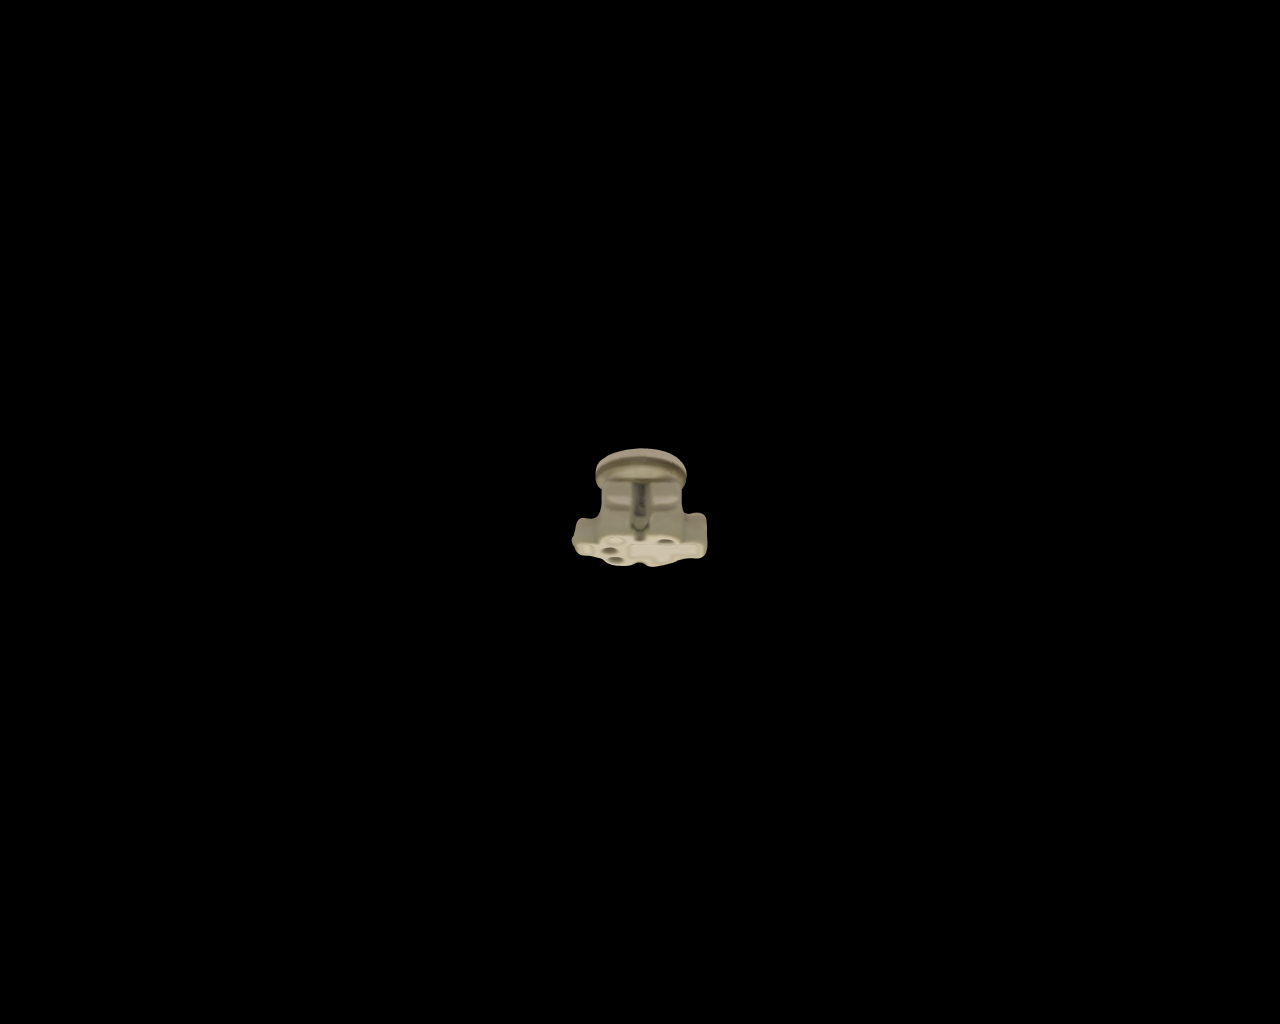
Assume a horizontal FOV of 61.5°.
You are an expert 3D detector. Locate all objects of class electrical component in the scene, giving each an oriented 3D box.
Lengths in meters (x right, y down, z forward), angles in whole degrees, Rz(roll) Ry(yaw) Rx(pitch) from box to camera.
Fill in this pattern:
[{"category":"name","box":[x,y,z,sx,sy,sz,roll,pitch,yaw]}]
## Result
[{"category":"electrical component","box":[0.001,-0.003,0.650,0.078,0.057,0.058,0,-24,0]}]
